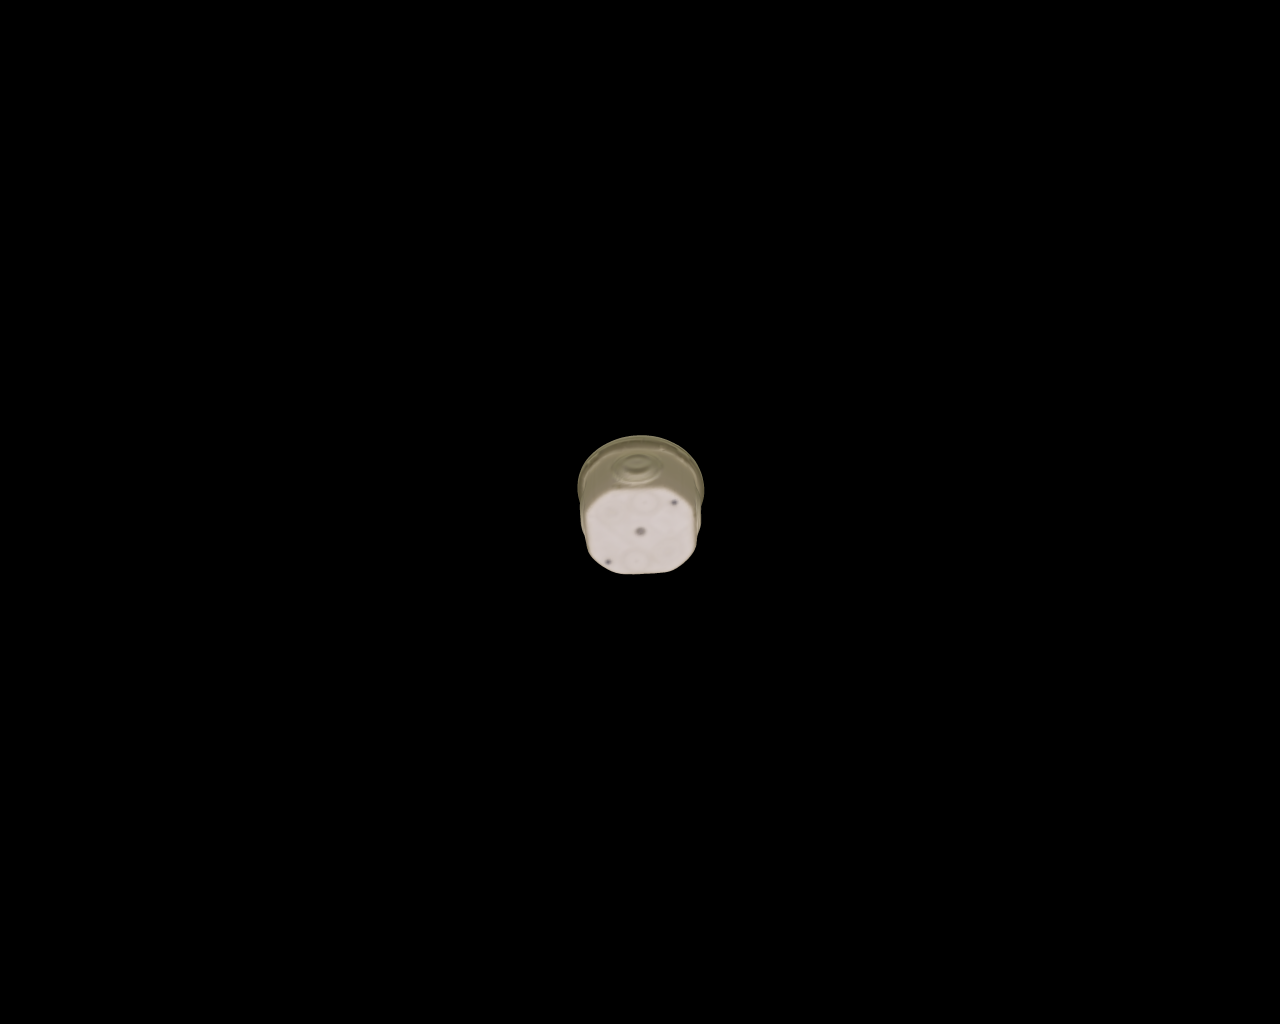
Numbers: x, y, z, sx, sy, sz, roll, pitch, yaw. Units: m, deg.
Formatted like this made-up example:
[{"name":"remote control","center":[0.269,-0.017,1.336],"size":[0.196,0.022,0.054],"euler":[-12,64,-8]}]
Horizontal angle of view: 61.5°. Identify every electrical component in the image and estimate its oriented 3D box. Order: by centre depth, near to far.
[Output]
[{"name":"electrical component","center":[0.001,-0.003,0.650],"size":[0.080,0.080,0.051],"euler":[0,36,0]}]
